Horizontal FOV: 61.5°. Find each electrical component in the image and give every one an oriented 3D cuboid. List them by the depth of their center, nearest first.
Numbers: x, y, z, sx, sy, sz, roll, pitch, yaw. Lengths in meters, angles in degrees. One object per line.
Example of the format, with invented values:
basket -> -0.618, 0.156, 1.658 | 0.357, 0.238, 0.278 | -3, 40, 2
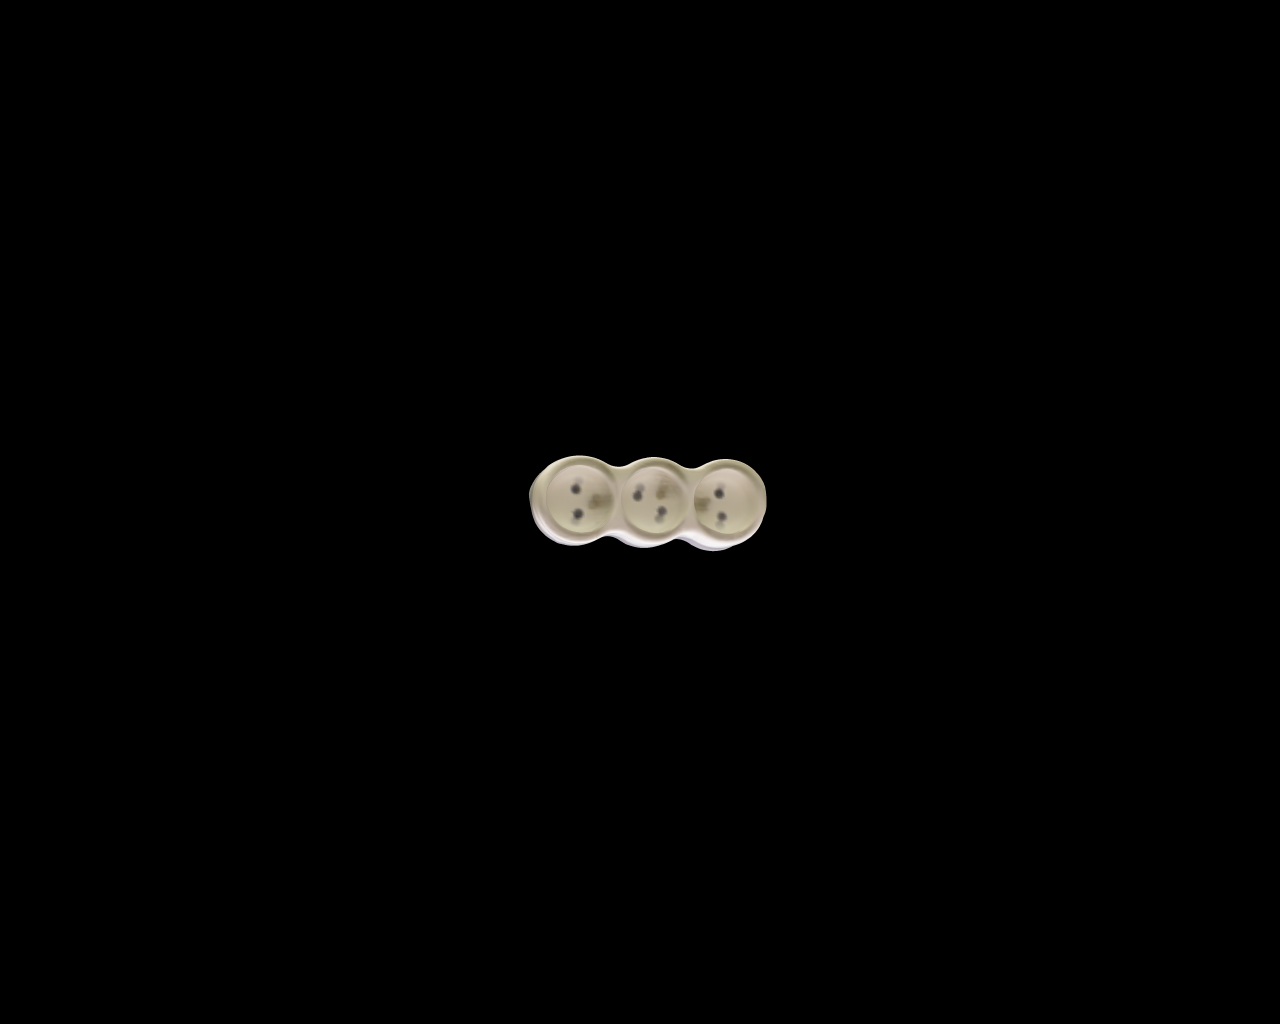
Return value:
electrical component -> 0.001, -0.003, 0.650 | 0.138, 0.052, 0.073 | 2, -7, -14
